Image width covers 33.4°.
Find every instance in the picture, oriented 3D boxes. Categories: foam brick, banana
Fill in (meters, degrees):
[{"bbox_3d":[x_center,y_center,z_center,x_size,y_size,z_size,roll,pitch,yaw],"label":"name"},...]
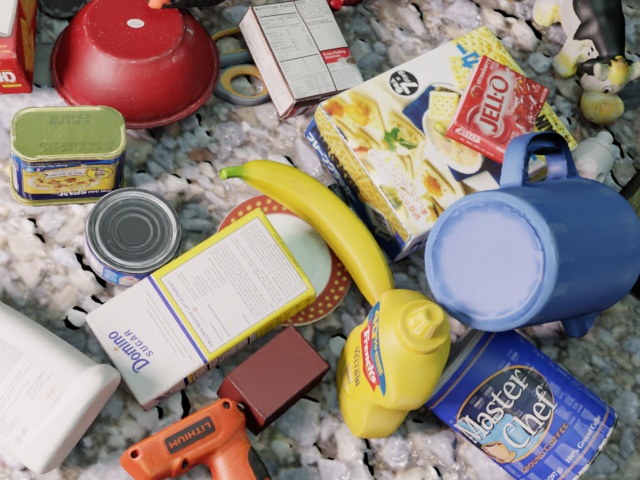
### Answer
[{"bbox_3d":[-0.040,0.119,0.907,0.078,0.053,0.051,-37,80,-25],"label":"foam brick"},{"bbox_3d":[0.000,-0.013,0.960,0.198,0.037,0.069,39,57,0],"label":"banana"}]

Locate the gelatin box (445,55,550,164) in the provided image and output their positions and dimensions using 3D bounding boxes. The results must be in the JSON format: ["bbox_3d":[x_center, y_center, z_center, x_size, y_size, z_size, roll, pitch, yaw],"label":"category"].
[{"bbox_3d":[0.168,-0.120,1.004,0.073,0.030,0.089,27,63,-2],"label":"gelatin box"}]

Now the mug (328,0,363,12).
[{"bbox_3d":[0.026,-0.285,1.090,0.093,0.082,0.117,12,64,-9],"label":"mug"}]

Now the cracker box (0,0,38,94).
[{"bbox_3d":[-0.343,-0.235,0.970,0.164,0.072,0.213,-3,66,-2],"label":"cracker box"}]

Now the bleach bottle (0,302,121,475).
[{"bbox_3d":[-0.289,0.075,0.851,0.251,0.068,0.102,35,86,5],"label":"bleach bottle"}]

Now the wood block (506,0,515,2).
[{"bbox_3d":[0.155,-0.326,1.087,0.205,0.090,0.091,8,61,-44],"label":"wood block"}]

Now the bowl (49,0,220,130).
[{"bbox_3d":[-0.172,-0.182,0.994,0.162,0.055,0.162,3,57,-5],"label":"bowl"}]

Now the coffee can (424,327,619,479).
[{"bbox_3d":[0.169,0.142,0.920,0.140,0.103,0.102,39,63,5],"label":"coffee can"}]

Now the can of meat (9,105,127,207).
[{"bbox_3d":[-0.220,-0.074,0.932,0.102,0.084,0.057,-4,67,-15],"label":"can of meat"}]

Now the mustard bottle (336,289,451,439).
[{"bbox_3d":[0.062,0.094,0.865,0.058,0.192,0.096,5,65,-12],"label":"mustard bottle"}]

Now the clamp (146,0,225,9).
[{"bbox_3d":[-0.108,-0.269,1.038,0.164,0.036,0.210,23,36,-5],"label":"clamp"}]

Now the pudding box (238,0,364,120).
[{"bbox_3d":[-0.017,-0.180,1.046,0.089,0.039,0.113,-16,73,-30],"label":"pudding box"}]

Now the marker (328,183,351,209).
[{"bbox_3d":[0.034,0.002,0.994,0.020,0.020,0.121,-18,75,-21],"label":"marker"}]

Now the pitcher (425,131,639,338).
[{"bbox_3d":[0.180,0.001,0.901,0.149,0.145,0.242,44,21,20],"label":"pitcher"}]

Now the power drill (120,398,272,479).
[{"bbox_3d":[-0.082,0.235,0.843,0.184,0.057,0.188,-26,77,-27],"label":"power drill"}]

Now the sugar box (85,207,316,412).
[{"bbox_3d":[-0.099,0.059,0.908,0.176,0.048,0.093,-33,77,-10],"label":"sugar box"}]

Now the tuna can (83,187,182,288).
[{"bbox_3d":[-0.165,-0.003,0.942,0.086,0.034,0.086,5,65,-12],"label":"tuna can"}]

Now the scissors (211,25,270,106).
[{"bbox_3d":[-0.129,-0.149,1.027,0.201,0.016,0.096,-28,75,-23],"label":"scissors"}]
